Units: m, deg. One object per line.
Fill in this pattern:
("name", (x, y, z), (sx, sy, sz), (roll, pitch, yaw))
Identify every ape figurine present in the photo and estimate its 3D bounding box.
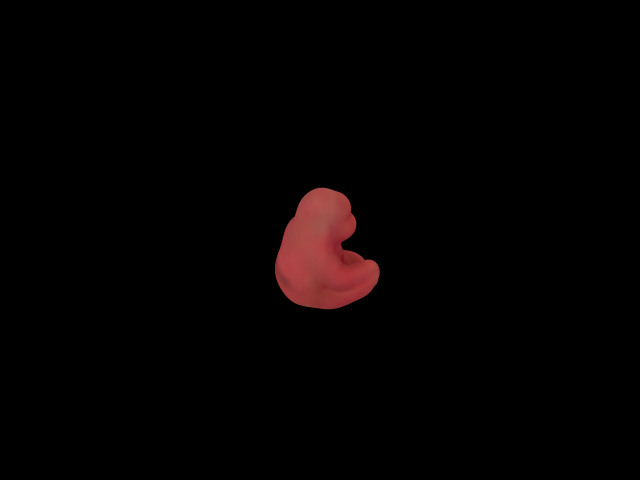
("ape figurine", (0.004, 0.001, 0.400), (0.076, 0.092, 0.077), (-15, 54, -11))
